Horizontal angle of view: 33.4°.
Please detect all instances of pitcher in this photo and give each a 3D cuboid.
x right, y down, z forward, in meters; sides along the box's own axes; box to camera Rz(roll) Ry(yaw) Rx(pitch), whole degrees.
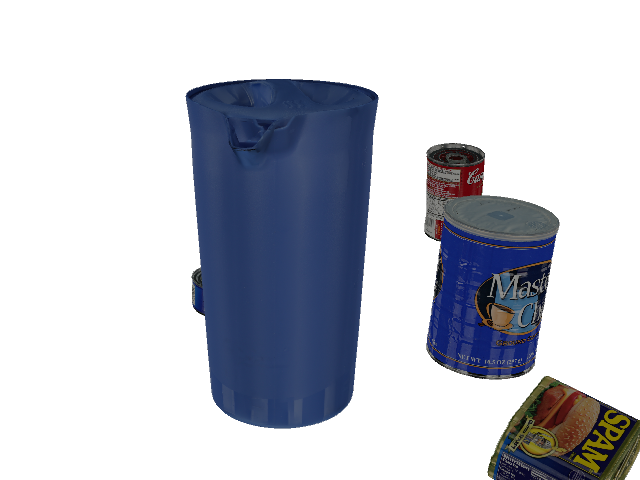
[{"bbox_3d":[-0.024,0.004,0.784,0.149,0.243,0.145,-10,21,-29],"label":"pitcher"}]

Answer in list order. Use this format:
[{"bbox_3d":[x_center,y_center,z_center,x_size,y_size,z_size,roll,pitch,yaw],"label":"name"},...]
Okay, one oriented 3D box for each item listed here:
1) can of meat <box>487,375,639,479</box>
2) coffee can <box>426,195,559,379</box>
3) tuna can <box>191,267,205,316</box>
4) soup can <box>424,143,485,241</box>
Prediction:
[{"bbox_3d":[0.185,0.157,0.799,0.084,0.057,0.101,25,41,26],"label":"can of meat"},{"bbox_3d":[0.155,0.041,0.975,0.103,0.140,0.103,4,21,-2],"label":"coffee can"},{"bbox_3d":[-0.090,0.052,1.098,0.086,0.034,0.086,3,17,-1],"label":"tuna can"},{"bbox_3d":[0.157,-0.055,1.261,0.068,0.102,0.068,0,26,0],"label":"soup can"}]
